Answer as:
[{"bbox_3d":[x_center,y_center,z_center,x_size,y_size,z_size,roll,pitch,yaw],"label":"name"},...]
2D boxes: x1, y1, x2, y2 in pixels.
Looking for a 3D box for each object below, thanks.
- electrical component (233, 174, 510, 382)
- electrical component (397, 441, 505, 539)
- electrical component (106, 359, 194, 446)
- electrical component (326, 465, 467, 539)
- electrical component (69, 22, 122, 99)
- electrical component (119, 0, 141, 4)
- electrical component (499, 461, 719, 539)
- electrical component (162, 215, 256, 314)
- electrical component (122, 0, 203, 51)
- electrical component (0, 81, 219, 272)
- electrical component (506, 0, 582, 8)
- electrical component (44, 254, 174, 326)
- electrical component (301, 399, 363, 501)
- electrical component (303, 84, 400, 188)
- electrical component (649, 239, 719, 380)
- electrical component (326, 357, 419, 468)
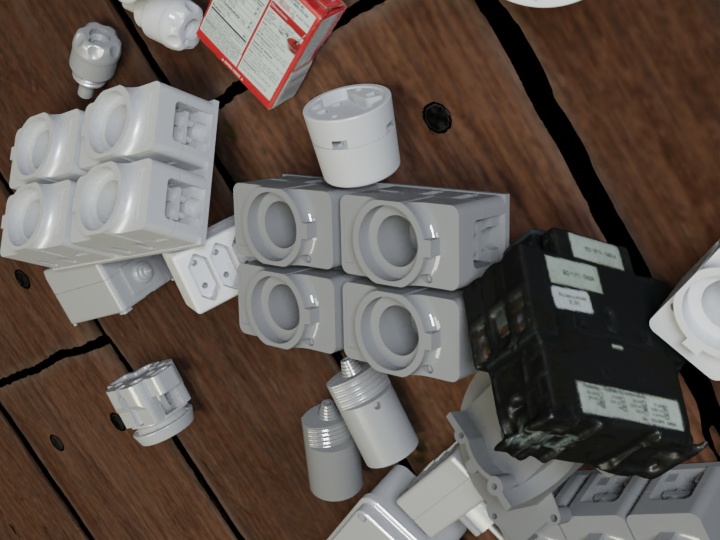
[{"bbox_3d":[0.000,0.000,0.685,0.186,0.060,0.105,9,106,40],"label":"electrical component"},{"bbox_3d":[0.083,0.164,0.770,0.075,0.047,0.083,45,137,5],"label":"electrical component"},{"bbox_3d":[-0.182,0.117,0.948,0.078,0.058,0.057,-15,105,44],"label":"electrical component"},{"bbox_3d":[0.021,0.218,0.849,0.078,0.057,0.113,42,136,9],"label":"electrical component"},{"bbox_3d":[-0.198,-0.151,0.795,0.035,0.035,0.061,42,138,9],"label":"electrical component"},{"bbox_3d":[-0.143,-0.225,0.681,0.054,0.059,0.095,-24,102,46],"label":"electrical component"},{"bbox_3d":[0.175,0.182,0.697,0.150,0.062,0.089,-15,108,44],"label":"electrical component"},{"bbox_3d":[-0.110,-0.008,0.804,0.047,0.066,0.077,67,163,-17],"label":"electrical component"},{"bbox_3d":[-0.136,-0.173,0.730,0.061,0.035,0.035,28,133,26],"label":"electrical component"},{"bbox_3d":[-0.192,-0.065,0.790,0.186,0.060,0.105,-8,74,42],"label":"electrical component"},{"bbox_3d":[0.096,-0.186,0.512,0.108,0.060,0.108,21,129,28],"label":"electrical component"},{"bbox_3d":[-0.204,0.000,0.882,0.096,0.062,0.061,-13,109,43],"label":"electrical component"},{"bbox_3d":[-0.022,0.135,0.839,0.043,0.043,0.081,16,127,31],"label":"electrical component"},{"bbox_3d":[-0.003,-0.083,0.668,0.055,0.055,0.047,10,127,35],"label":"electrical component"},{"bbox_3d":[0.201,0.010,0.563,0.050,0.056,0.089,41,136,10],"label":"electrical component"},{"bbox_3d":[0.007,0.100,0.791,0.043,0.043,0.081,-12,110,43],"label":"electrical component"}]
